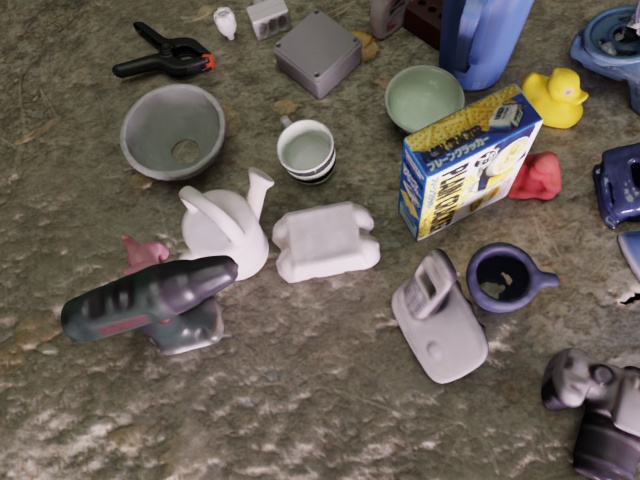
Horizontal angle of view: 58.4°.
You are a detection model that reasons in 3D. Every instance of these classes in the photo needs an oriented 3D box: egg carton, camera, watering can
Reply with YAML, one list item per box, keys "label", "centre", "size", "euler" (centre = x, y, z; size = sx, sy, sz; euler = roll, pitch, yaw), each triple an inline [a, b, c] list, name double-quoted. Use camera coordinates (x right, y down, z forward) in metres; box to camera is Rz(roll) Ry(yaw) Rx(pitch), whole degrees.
- label: "egg carton"
  centre: [0.008, 0.003, 0.830]
  size: [0.150, 0.069, 0.107]
  euler: [-12, 69, 1]
- label: "camera"
  centre: [0.346, 0.220, 0.700]
  size: [0.143, 0.101, 0.137]
  euler: [21, 73, 13]
- label: "watering can"
  centre: [-0.134, -0.025, 0.787]
  size: [0.100, 0.194, 0.173]
  euler: [16, 72, 12]

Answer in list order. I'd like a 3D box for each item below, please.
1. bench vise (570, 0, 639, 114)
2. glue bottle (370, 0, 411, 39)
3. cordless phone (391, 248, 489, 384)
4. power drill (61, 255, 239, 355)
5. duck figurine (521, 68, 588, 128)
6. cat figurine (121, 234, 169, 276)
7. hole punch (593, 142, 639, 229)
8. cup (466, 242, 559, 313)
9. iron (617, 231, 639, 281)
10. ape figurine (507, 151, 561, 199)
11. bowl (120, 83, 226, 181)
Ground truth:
- label: "bench vise"
  centre: [0.480, -0.292, 0.813]
  size: [0.207, 0.220, 0.121]
  euler: [25, 74, 14]
- label: "glue bottle"
  centre: [0.113, -0.404, 0.915]
  size: [0.037, 0.173, 0.078]
  euler: [41, 79, 18]
- label: "cordless phone"
  centre: [0.155, 0.094, 0.719]
  size: [0.094, 0.185, 0.147]
  euler: [-28, 69, -5]
- label: "power drill"
  centre: [-0.196, 0.088, 0.743]
  size: [0.229, 0.208, 0.075]
  euler: [-16, 69, 0]
- label: "duck figurine"
  centre: [0.360, -0.229, 0.873]
  size: [0.104, 0.086, 0.077]
  euler: [42, 79, 18]
- label: "cat figurine"
  centre: [-0.247, 0.046, 0.812]
  size: [0.067, 0.118, 0.127]
  euler: [-30, 70, -5]
- label: "hole punch"
  centre: [0.449, -0.082, 0.807]
  size: [0.101, 0.091, 0.108]
  euler: [-3, 69, 5]
- label: "cup"
  centre: [0.251, 0.060, 0.771]
  size: [0.117, 0.095, 0.092]
  euler: [2, 70, 6]
- label: "iron"
  centre: [0.515, 0.050, 0.725]
  size: [0.257, 0.141, 0.119]
  euler: [40, 78, 17]
- label: "ape figurine"
  centre: [0.315, -0.098, 0.825]
  size: [0.076, 0.092, 0.077]
  euler: [-44, 72, -10]
- label: "bowl"
  centre: [-0.224, -0.159, 0.909]
  size: [0.167, 0.075, 0.167]
  euler: [-2, 70, 5]
